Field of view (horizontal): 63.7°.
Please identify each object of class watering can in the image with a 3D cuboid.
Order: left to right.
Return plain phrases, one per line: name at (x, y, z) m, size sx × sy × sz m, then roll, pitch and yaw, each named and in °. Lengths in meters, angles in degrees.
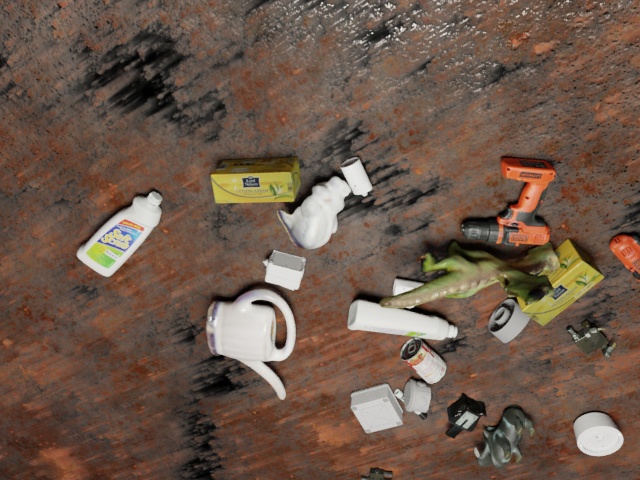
watering can at (-0.174, 0.264, 1.289) m, size 0.224 × 0.106 × 0.340 m, roll 7°, pitch 118°, yaw 5°

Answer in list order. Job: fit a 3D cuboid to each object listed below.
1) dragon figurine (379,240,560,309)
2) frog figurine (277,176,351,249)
dragon figurine at (0.335, 0.080, 1.023) m, size 0.242 × 0.414 × 0.121 m, roll 3°, pitch 110°, yaw 50°
frog figurine at (0.003, -0.055, 1.098) m, size 0.159 × 0.125 × 0.135 m, roll -27°, pitch 145°, yaw 11°
